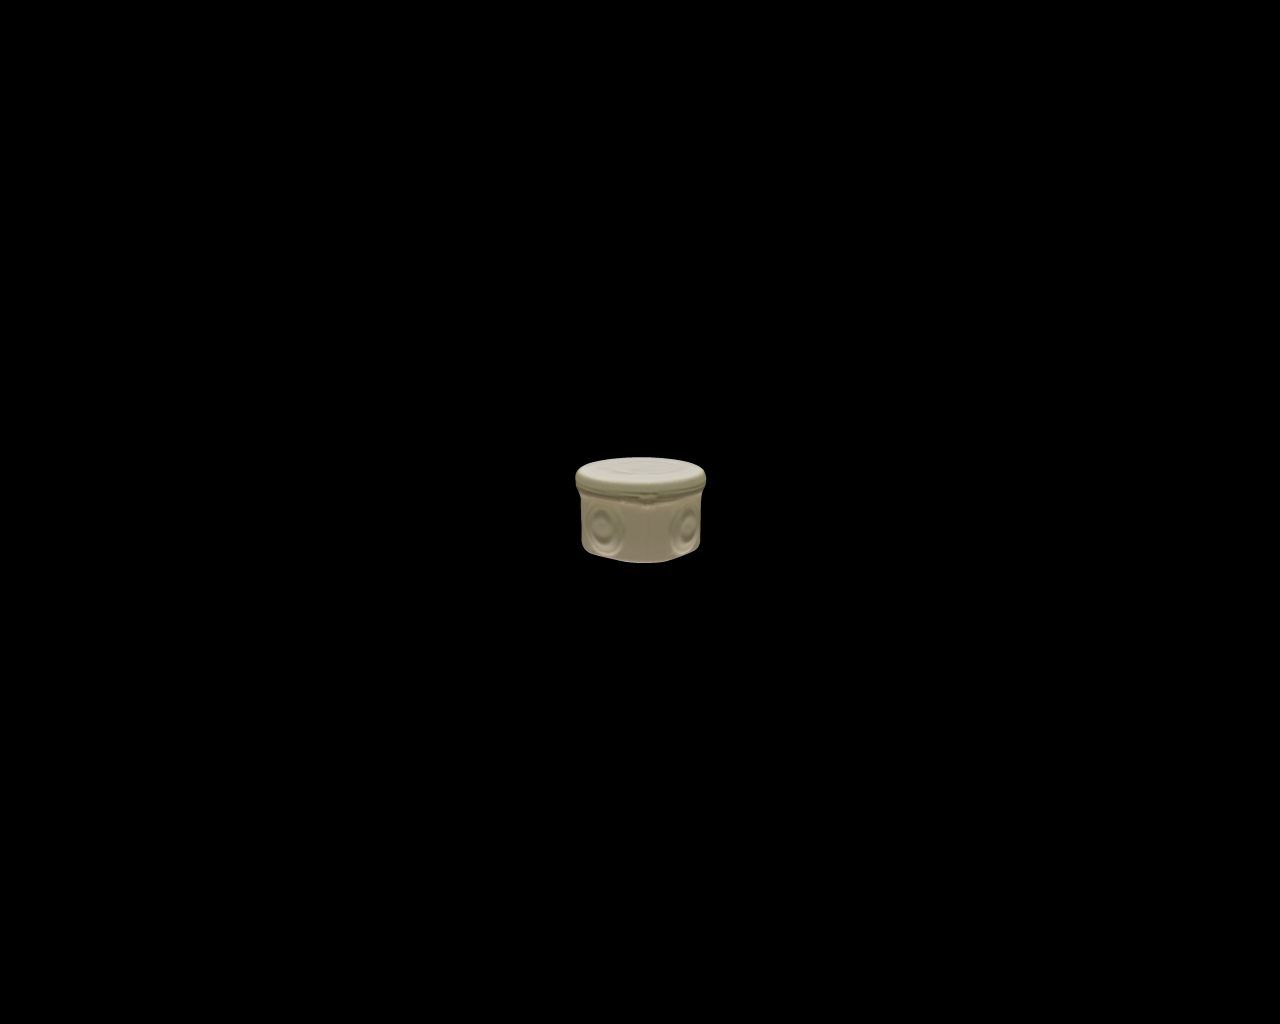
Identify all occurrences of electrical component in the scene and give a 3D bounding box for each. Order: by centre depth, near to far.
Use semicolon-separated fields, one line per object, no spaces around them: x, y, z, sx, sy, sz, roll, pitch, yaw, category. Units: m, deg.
0.001;-0.003;0.650;0.080;0.051;0.080;0;13;0;electrical component
